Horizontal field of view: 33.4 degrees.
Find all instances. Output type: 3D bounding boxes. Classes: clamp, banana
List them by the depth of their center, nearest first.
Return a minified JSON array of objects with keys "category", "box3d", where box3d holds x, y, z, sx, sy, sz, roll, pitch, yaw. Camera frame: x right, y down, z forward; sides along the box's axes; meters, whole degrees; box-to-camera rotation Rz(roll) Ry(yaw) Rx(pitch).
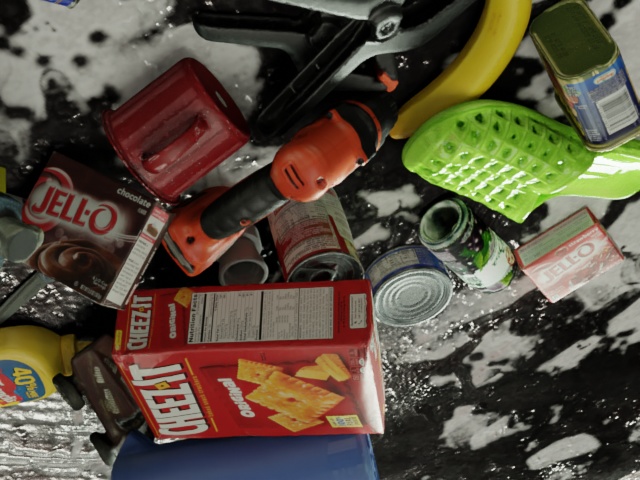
[{"category":"clamp","box3d":[0.035,-0.167,0.763,0.210,0.036,0.164,-28,152,-7]},{"category":"clamp","box3d":[0.002,-0.173,0.813,0.171,0.039,0.120,20,127,-32]},{"category":"banana","box3d":[0.122,-0.155,0.869,0.069,0.037,0.198,22,125,-4]}]

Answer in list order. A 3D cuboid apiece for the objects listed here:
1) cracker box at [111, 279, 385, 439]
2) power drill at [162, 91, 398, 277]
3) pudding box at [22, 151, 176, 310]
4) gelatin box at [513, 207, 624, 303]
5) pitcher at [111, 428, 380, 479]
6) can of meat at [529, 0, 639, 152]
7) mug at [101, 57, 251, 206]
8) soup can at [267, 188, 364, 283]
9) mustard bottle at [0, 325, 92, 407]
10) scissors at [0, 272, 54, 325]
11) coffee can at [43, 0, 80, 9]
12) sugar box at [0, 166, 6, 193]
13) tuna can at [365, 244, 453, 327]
[{"category":"cracker box","box3d":[-0.055,0.109,0.923,0.214,0.072,0.164,-3,144,6]},{"category":"power drill","box3d":[-0.032,-0.051,0.864,0.188,0.184,0.057,-32,95,32]},{"category":"pudding box","box3d":[-0.181,-0.007,0.832,0.090,0.114,0.039,-63,157,-5]},{"category":"gelatin box","box3d":[0.251,0.017,1.076,0.089,0.030,0.073,-34,133,16]},{"category":"pitcher","box3d":[-0.064,0.248,1.007,0.243,0.145,0.149,-14,128,2]},{"category":"can of meat","box3d":[0.217,-0.136,0.867,0.057,0.102,0.084,-28,133,11]},{"category":"mug","box3d":[-0.108,-0.083,0.817,0.081,0.117,0.093,-36,105,11]},{"category":"soup can","box3d":[-0.006,0.001,0.934,0.068,0.102,0.068,-9,135,-9]},{"category":"mustard bottle","box3d":[-0.301,0.121,0.996,0.191,0.058,0.096,-10,141,-7]},{"category":"scissors","box3d":[-0.220,0.027,0.958,0.096,0.016,0.202,18,126,-30]},{"category":"coffee can","box3d":[-0.213,-0.211,0.664,0.140,0.103,0.103,10,130,-25]},{"category":"sugar box","box3d":[-0.309,0.026,0.876,0.048,0.093,0.176,16,127,-29]},{"category":"tuna can","box3d":[0.087,0.046,1.054,0.086,0.034,0.086,-8,135,-9]}]
